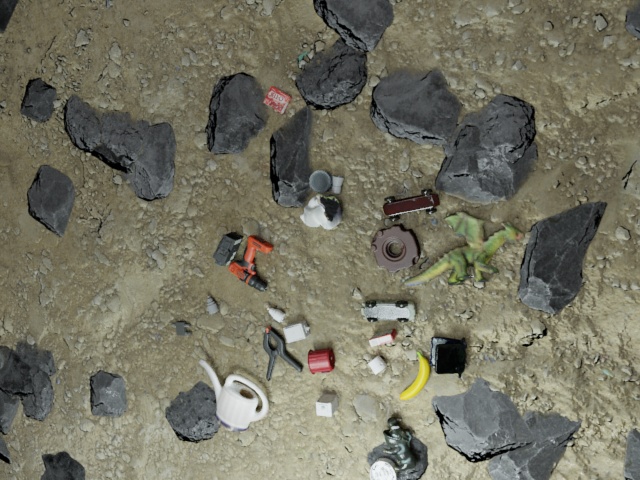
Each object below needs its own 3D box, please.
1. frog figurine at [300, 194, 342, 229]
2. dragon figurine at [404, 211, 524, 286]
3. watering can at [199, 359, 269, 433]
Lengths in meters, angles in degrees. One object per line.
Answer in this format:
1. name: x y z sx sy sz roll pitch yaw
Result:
1. frog figurine: 0.006 -0.096 1.915 0.137 0.125 0.157 50 145 1
2. dragon figurine: 0.478 0.025 1.750 0.409 0.121 0.246 -6 74 19
3. watering can: -0.368 0.634 2.081 0.349 0.104 0.222 24 102 17
